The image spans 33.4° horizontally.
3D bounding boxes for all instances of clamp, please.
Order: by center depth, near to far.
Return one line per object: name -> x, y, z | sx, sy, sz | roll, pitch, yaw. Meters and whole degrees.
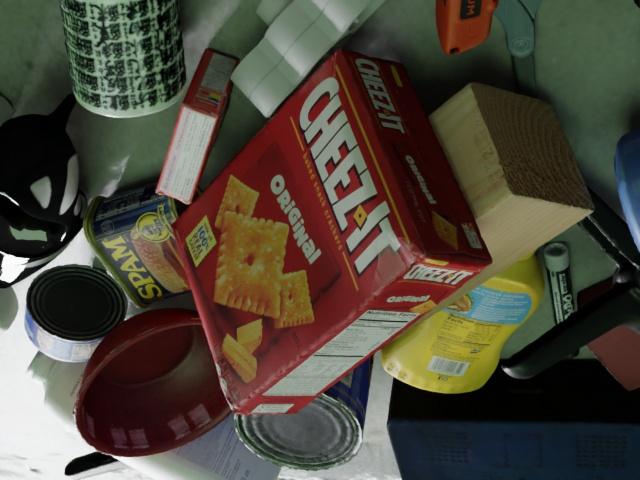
clamp -> 0.229, 0.037, 0.791 | 0.209, 0.164, 0.036 | 14, 177, -15
clamp -> -0.190, 0.200, 1.070 | 0.171, 0.039, 0.120 | -3, 136, 9

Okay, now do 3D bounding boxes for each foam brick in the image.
foam brick -> 0.249, 0.074, 0.858 | 0.051, 0.053, 0.078 | -29, 120, 31

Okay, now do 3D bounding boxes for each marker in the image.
marker -> 0.199, 0.053, 0.873 | 0.020, 0.020, 0.121 | -5, 129, 15

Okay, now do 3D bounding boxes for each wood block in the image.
wood block -> 0.078, -0.013, 0.765 | 0.090, 0.090, 0.206 | 6, 147, -40

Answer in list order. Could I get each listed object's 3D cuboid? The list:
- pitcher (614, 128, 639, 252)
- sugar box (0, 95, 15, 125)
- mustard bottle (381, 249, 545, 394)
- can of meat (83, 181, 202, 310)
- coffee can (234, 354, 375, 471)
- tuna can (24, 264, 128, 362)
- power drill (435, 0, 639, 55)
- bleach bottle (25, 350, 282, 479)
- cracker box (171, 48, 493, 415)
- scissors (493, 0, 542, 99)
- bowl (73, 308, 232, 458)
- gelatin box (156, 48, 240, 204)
pitcher -> 0.316, -0.055, 0.673 | 0.243, 0.145, 0.149 | -19, 124, 27
sugar box -> -0.324, -0.053, 0.838 | 0.176, 0.093, 0.048 | -23, 124, 28
mustard bottle -> 0.124, 0.045, 0.853 | 0.096, 0.058, 0.192 | 14, 133, -12
can of meat -> -0.128, 0.001, 0.870 | 0.084, 0.057, 0.102 | -16, 126, 20
coffee can -> -0.007, 0.102, 0.876 | 0.103, 0.140, 0.103 | 6, 132, 6
tuna can -> -0.211, 0.063, 0.921 | 0.086, 0.086, 0.034 | 18, 133, -4
power drill -> 0.167, -0.158, 0.656 | 0.187, 0.057, 0.184 | -4, 130, -1
bleach bottle -> -0.155, 0.168, 1.006 | 0.250, 0.102, 0.068 | 30, 138, -7
cracker box -> -0.005, 0.001, 0.732 | 0.071, 0.164, 0.214 | 5, 144, -42
scissors -> 0.117, -0.143, 0.719 | 0.096, 0.016, 0.202 | 7, 131, 2
bowl -> -0.137, 0.110, 0.904 | 0.162, 0.055, 0.162 | -18, 136, -19
gelatin box -> -0.088, -0.082, 0.777 | 0.030, 0.073, 0.089 | 19, 132, -5
